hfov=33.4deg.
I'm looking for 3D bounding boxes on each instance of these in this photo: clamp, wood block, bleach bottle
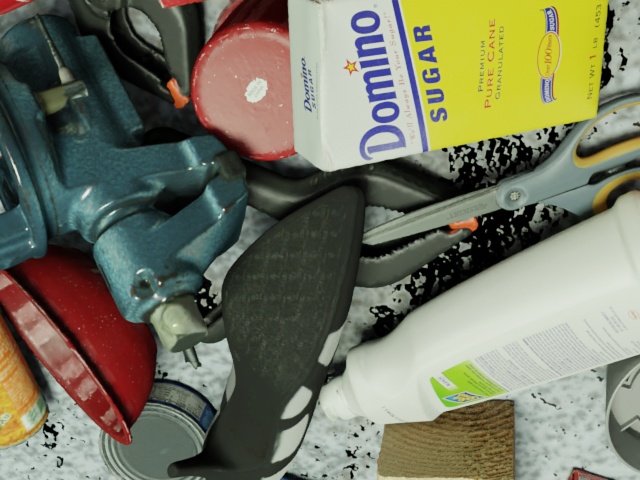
[{"bbox_3d":[-0.005,0.001,0.692,0.210,0.036,0.164,0,125,5],"label":"clamp"},{"bbox_3d":[-0.119,-0.159,0.628,0.120,0.039,0.171,-29,112,40],"label":"clamp"},{"bbox_3d":[0.094,0.223,0.756,0.090,0.090,0.206,0,116,10],"label":"wood block"},{"bbox_3d":[0.106,0.060,0.676,0.251,0.068,0.102,-24,137,25],"label":"bleach bottle"}]

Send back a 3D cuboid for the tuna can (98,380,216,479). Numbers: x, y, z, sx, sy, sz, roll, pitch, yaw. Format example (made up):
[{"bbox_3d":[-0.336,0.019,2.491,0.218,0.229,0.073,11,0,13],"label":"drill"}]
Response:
[{"bbox_3d":[-0.117,0.146,0.785,0.086,0.033,0.086,4,117,8],"label":"tuna can"}]

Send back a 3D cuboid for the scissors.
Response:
[{"bbox_3d":[0.132,-0.018,0.651,0.202,0.016,0.096,-31,115,9],"label":"scissors"}]

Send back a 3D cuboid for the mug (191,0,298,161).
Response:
[{"bbox_3d":[-0.016,-0.095,0.622,0.117,0.081,0.093,10,117,4],"label":"mug"}]

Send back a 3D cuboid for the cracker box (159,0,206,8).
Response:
[{"bbox_3d":[-0.040,-0.240,0.537,0.164,0.072,0.213,-2,119,35],"label":"cracker box"}]

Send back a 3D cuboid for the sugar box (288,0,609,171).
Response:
[{"bbox_3d":[0.071,-0.099,0.579,0.176,0.048,0.093,-15,119,-22],"label":"sugar box"}]

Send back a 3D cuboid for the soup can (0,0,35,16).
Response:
[{"bbox_3d":[-0.190,-0.157,0.595,0.102,0.068,0.068,-14,114,30],"label":"soup can"}]

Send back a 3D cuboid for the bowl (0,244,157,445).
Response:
[{"bbox_3d":[-0.158,0.057,0.709,0.055,0.162,0.162,-40,110,-21],"label":"bowl"}]

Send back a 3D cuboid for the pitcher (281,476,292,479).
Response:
[{"bbox_3d":[-0.079,0.298,0.796,0.145,0.149,0.243,19,114,1],"label":"pitcher"}]

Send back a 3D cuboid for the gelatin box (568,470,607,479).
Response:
[{"bbox_3d":[0.210,0.211,0.765,0.089,0.030,0.073,17,119,1],"label":"gelatin box"}]
